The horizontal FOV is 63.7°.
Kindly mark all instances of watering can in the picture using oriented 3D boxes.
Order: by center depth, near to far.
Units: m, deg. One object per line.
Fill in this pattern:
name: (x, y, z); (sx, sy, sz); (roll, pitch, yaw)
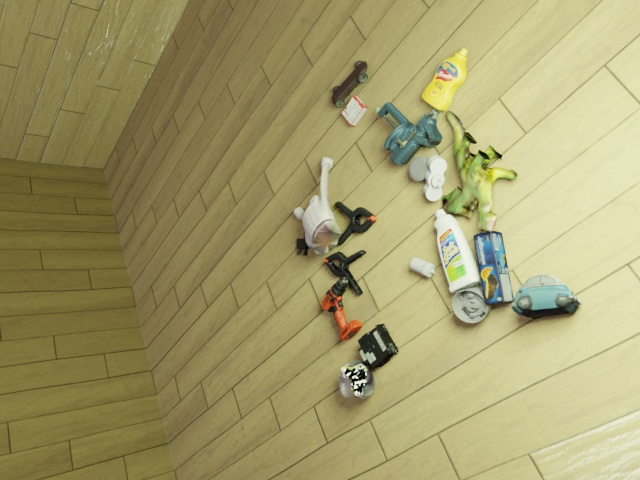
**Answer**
watering can: (0.006, -0.097, 1.930); (0.104, 0.340, 0.229); (1, 35, -22)

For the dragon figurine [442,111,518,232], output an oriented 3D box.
dragon figurine: (0.426, -0.183, 1.526); (0.122, 0.238, 0.420); (8, 39, -28)

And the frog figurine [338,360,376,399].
frog figurine: (0.128, 0.498, 1.803); (0.138, 0.124, 0.156); (36, -24, 20)
